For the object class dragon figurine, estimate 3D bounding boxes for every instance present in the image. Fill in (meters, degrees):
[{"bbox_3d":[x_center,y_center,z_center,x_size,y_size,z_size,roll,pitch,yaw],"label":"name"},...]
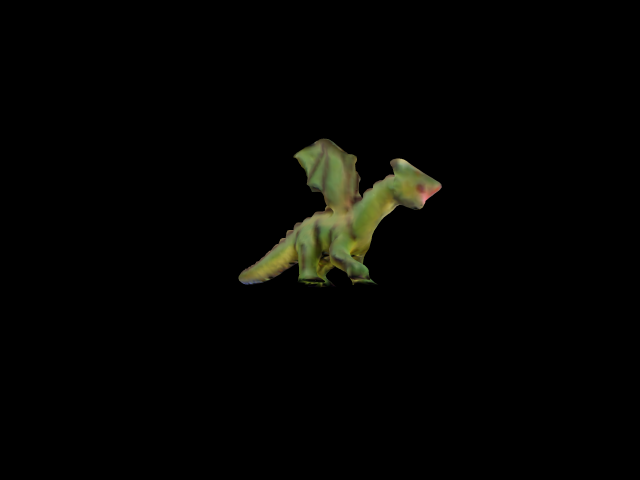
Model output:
[{"bbox_3d":[0.003,-0.043,0.850,0.409,0.244,0.122,-4,-8,36],"label":"dragon figurine"}]
